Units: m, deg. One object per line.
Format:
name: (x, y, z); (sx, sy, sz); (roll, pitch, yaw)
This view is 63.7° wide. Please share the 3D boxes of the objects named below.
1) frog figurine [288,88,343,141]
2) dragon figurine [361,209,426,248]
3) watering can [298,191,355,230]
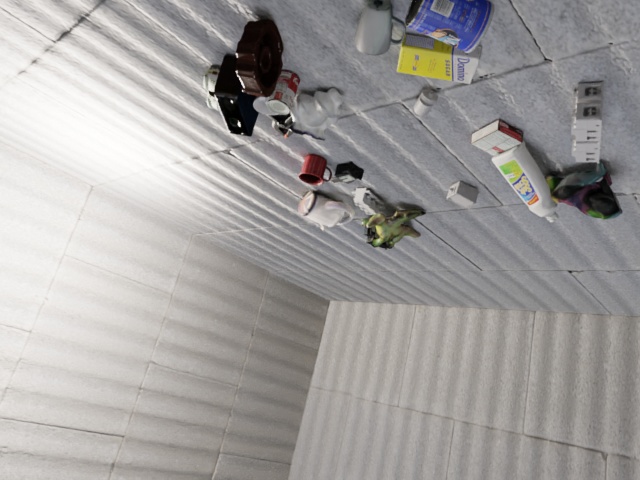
frog figurine: (-0.006, -0.376, 1.468); (0.137, 0.125, 0.156); (27, 122, -10)
dragon figurine: (0.329, -0.060, 2.085); (0.411, 0.124, 0.239); (-1, 163, -35)
watering can: (0.007, -0.110, 2.189); (0.223, 0.105, 0.344); (22, 161, -18)
